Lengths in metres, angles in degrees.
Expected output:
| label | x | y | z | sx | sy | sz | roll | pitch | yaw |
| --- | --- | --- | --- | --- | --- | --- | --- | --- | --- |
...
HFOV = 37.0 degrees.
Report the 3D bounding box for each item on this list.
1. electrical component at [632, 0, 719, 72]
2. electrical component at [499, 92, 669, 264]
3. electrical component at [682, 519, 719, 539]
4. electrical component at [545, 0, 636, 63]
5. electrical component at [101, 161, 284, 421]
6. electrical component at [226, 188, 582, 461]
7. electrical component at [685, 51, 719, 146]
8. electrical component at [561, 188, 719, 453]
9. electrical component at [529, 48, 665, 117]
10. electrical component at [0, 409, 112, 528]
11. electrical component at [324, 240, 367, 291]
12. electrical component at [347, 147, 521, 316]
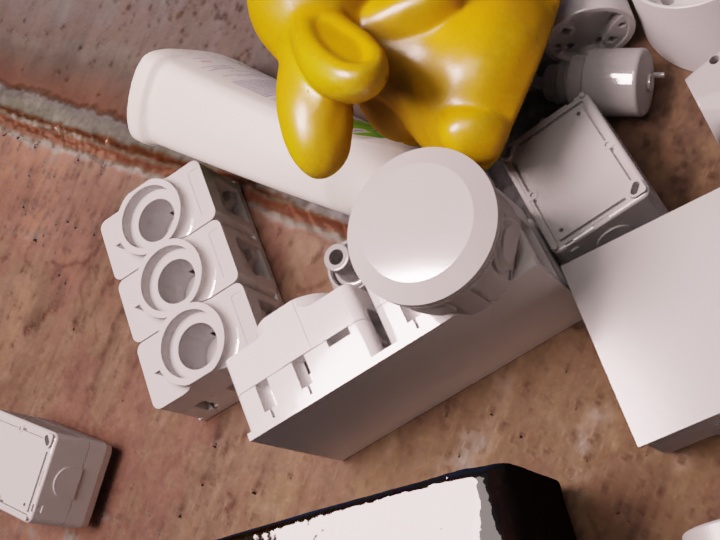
| label | x | y | z | sx | sy | sz | roll | pitch | yaw |
| --- | --- | --- | --- | --- | --- | --- | --- | --- | --- |
| electrical component | 0.206 | -0.172 | 0.625 | 0.099 | 0.064 | 0.099 | -18 | 54 | 27 |
| electrical component | 0.129 | -0.050 | 0.622 | 0.062 | 0.061 | 0.096 | -35 | 54 | 16 |
| electrical component | 0.190 | 0.148 | 0.530 | 0.055 | 0.055 | 0.047 | -22 | 62 | 22 |
| electrical component | 0.135 | -0.160 | 0.653 | 0.055 | 0.055 | 0.047 | -19 | 63 | 23 |
| electrical component | -0.112 | 0.013 | 0.732 | 0.089 | 0.062 | 0.150 | -32 | 63 | 17 |
| electrical component | 0.028 | 0.035 | 0.623 | 0.186 | 0.105 | 0.060 | -33 | 62 | 17 |
| electrical component | 0.229 | -0.090 | 0.584 | 0.077 | 0.044 | 0.079 | -28 | 62 | 19 |
| electrical component | 0.215 | 0.010 | 0.554 | 0.186 | 0.060 | 0.105 | -28 | 64 | 19 |
| electrical component | 0.139 | -0.112 | 0.643 | 0.078 | 0.040 | 0.040 | 6 | 78 | 30 |
| electrical component | -0.229 | 0.139 | 0.763 | 0.096 | 0.061 | 0.061 | 11 | 81 | 39 |
| electrical component | 0.000 | 0.000 | 0.674 | 0.043 | 0.062 | 0.043 | -9 | 71 | 27 |
| electrical component | 0.039 | -0.017 | 0.538 | 0.080 | 0.051 | 0.080 | -9 | 71 | 27 |
